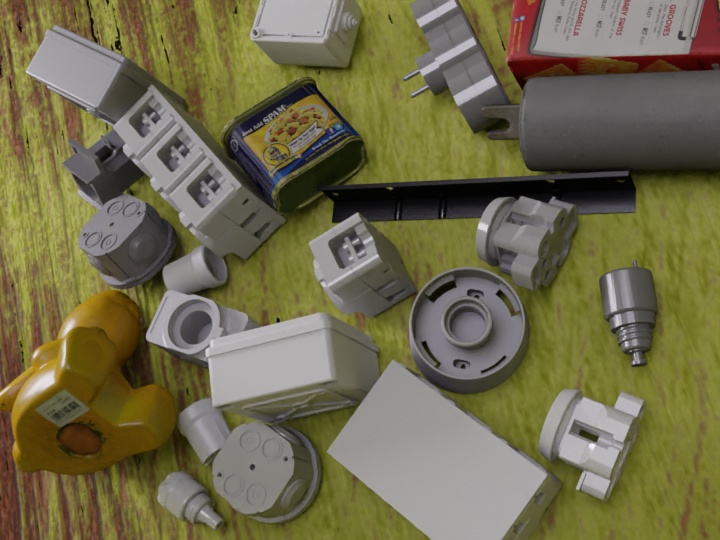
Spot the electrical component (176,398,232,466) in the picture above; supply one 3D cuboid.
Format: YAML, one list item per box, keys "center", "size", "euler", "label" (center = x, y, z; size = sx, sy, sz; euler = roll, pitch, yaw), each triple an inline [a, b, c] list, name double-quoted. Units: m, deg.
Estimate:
- center: [-0.130, 0.139, 0.918]
  size: [0.040, 0.040, 0.046]
  euler: [-38, 67, 7]
  label: "electrical component"

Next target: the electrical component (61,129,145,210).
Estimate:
- center: [-0.242, -0.096, 1.029]
  size: [0.042, 0.081, 0.064]
  euler: [35, 66, 29]
  label: "electrical component"

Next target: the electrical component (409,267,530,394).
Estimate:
- center: [0.085, 0.047, 0.856]
  size: [0.099, 0.064, 0.099]
  euler: [-2, 74, 8]
  label: "electrical component"

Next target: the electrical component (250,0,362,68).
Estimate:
- center: [-0.041, -0.224, 0.989]
  size: [0.096, 0.061, 0.061]
  euler: [8, 76, 25]
  label: "electrical component"

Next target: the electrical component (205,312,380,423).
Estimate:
- center: [-0.051, 0.082, 0.864]
  size: [0.109, 0.109, 0.056]
  euler: [-15, 70, 18]
  label: "electrical component"

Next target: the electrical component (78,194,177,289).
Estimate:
- center: [-0.214, -0.026, 0.992]
  size: [0.080, 0.051, 0.080]
  euler: [-18, 44, 19]
  label: "electrical component"

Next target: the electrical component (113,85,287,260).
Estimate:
- center: [-0.148, -0.084, 0.972]
  size: [0.062, 0.089, 0.150]
  euler: [-45, 62, 4]
  label: "electrical component"

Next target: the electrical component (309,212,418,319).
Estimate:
- center: [0.000, 0.000, 0.880]
  size: [0.056, 0.089, 0.050]
  euler: [-31, 63, 11]
  label: "electrical component"

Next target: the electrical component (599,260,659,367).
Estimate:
- center: [0.204, 0.034, 0.809]
  size: [0.040, 0.040, 0.078]
  euler: [-11, 69, 20]
  label: "electrical component"

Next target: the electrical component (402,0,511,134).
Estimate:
- center: [0.072, -0.175, 0.929]
  size: [0.074, 0.052, 0.138]
  euler: [-28, 65, 13]
  label: "electrical component"

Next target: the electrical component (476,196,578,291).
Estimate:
- center: [0.129, -0.025, 0.850]
  size: [0.057, 0.058, 0.078]
  euler: [19, 59, 31]
  label: "electrical component"

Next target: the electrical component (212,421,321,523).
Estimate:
- center: [-0.077, 0.164, 0.880]
  size: [0.080, 0.051, 0.080]
  euler: [-7, 70, 21]
  label: "electrical component"

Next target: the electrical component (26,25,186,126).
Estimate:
- center: [-0.242, -0.174, 1.032]
  size: [0.109, 0.109, 0.056]
  euler: [28, 88, 28]
  label: "electrical component"

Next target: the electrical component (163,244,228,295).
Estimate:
- center: [-0.150, 0.002, 0.973]
  size: [0.046, 0.040, 0.040]
  euler: [-23, 65, 20]
  label: "electrical component"

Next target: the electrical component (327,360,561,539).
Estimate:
- center: [0.065, 0.150, 0.817]
  size: [0.150, 0.062, 0.089]
  euler: [35, 89, 29]
  label: "electrical component"

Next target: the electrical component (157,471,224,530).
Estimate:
- center: [-0.140, 0.197, 0.906]
  size: [0.061, 0.035, 0.035]
  euler: [31, 87, 26]
  label: "electrical component"

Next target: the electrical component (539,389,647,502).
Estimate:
- center: [0.167, 0.121, 0.786]
  size: [0.057, 0.058, 0.078]
  euler: [21, 82, 25]
  label: "electrical component"

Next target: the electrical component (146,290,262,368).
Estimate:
- center: [-0.134, 0.056, 0.936]
  size: [0.089, 0.055, 0.050]
  euler: [16, 75, 27]
  label: "electrical component"
